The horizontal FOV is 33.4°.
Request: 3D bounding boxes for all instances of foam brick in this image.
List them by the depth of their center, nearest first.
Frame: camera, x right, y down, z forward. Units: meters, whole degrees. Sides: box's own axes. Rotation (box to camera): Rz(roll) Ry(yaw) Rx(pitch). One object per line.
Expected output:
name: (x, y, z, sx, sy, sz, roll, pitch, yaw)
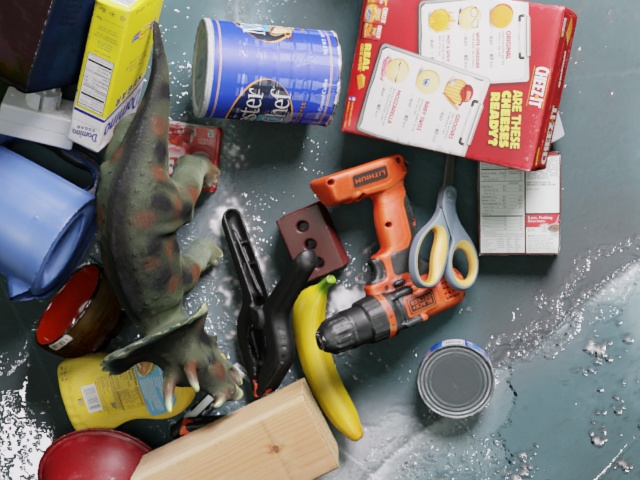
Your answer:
foam brick: (-0.008, 0.001, 1.189, 0.053, 0.051, 0.078, -23, 95, 10)

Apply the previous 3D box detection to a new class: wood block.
wood block: (-0.091, 0.245, 1.175, 0.206, 0.090, 0.091, -26, 95, 3)

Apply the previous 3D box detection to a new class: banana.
banana: (0.004, 0.133, 1.204, 0.037, 0.070, 0.198, -21, 106, -31)

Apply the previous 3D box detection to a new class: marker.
marker: (-0.133, 0.191, 1.251, 0.020, 0.020, 0.121, 45, 102, -1)

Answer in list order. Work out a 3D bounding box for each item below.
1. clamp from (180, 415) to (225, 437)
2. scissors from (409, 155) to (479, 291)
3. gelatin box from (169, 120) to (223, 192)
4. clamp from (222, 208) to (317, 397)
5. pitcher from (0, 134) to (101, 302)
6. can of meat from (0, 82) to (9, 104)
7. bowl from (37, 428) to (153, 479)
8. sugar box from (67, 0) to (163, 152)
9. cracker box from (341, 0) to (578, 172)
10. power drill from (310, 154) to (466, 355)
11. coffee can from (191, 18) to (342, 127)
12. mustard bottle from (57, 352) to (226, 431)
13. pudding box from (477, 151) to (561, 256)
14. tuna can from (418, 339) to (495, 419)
clamp: (-0.089, 0.264, 1.243, 0.171, 0.039, 0.120, 21, 96, -3)
scissors: (0.150, -0.033, 1.158, 0.096, 0.016, 0.201, 31, 70, -26)
gelatin box: (-0.157, -0.096, 1.204, 0.089, 0.030, 0.073, 9, 101, 7)
clamp: (-0.066, 0.073, 1.193, 0.036, 0.165, 0.210, -12, 121, -33)
pitcher: (-0.369, -0.057, 1.198, 0.243, 0.149, 0.145, 31, 116, 5)
can of meat: (-0.398, -0.174, 1.188, 0.084, 0.102, 0.057, 12, 101, 3)
bowl: (-0.256, 0.299, 1.241, 0.162, 0.055, 0.162, 1, 118, 2)
sugar box: (-0.216, -0.189, 1.135, 0.048, 0.093, 0.176, 23, 126, 6)
cracker box: (0.141, -0.171, 1.102, 0.214, 0.072, 0.164, 15, 101, 25)
power drill: (0.054, 0.014, 1.147, 0.184, 0.057, 0.187, -21, 96, -25)
coffee can: (-0.058, -0.175, 1.120, 0.140, 0.103, 0.103, 3, 100, -15)
mustard bottle: (-0.200, 0.162, 1.235, 0.192, 0.058, 0.096, -15, 96, 10)
pudding box: (0.216, -0.039, 1.159, 0.090, 0.039, 0.113, 0, 97, 12)
tuna can: (0.153, 0.155, 1.200, 0.086, 0.033, 0.086, 1, 99, 7)
